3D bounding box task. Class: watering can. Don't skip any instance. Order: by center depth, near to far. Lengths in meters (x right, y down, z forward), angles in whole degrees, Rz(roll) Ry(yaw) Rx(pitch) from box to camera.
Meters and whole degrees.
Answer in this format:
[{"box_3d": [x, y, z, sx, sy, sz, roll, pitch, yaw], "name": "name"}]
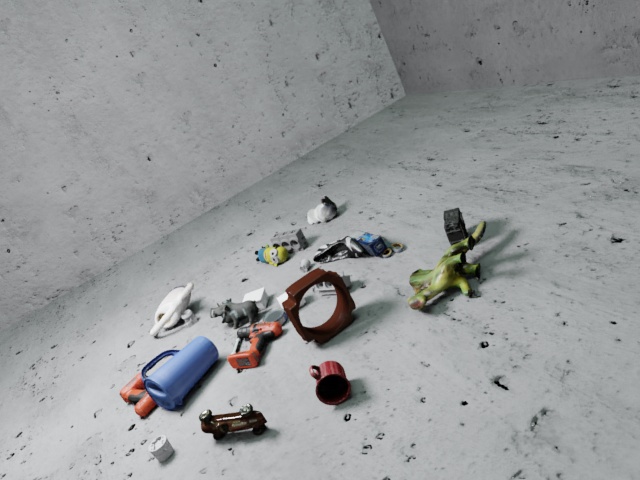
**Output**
[{"box_3d": [-0.609, 0.267, 2.198, 0.343, 0.103, 0.228, -48, 12, 19], "name": "watering can"}]

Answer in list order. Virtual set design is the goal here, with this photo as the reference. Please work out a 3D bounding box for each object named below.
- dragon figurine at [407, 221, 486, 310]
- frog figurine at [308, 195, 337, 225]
[{"box_3d": [0.381, 0.084, 1.622, 0.240, 0.121, 0.418, -19, 20, 39], "name": "dragon figurine"}, {"box_3d": [0.008, -0.127, 2.533, 0.157, 0.122, 0.140, -58, 20, 22], "name": "frog figurine"}]
